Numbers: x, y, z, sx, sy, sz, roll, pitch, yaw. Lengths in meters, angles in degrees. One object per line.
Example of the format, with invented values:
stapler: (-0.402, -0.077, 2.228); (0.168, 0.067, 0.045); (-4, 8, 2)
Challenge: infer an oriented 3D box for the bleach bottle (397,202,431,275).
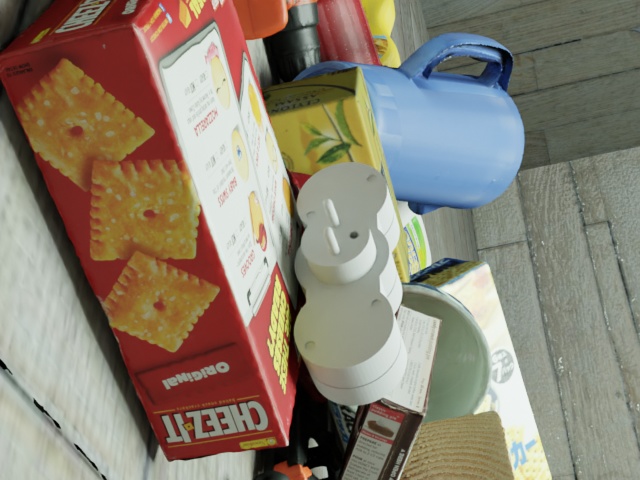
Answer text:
bleach bottle: (0.075, 0.030, 1.187); (0.250, 0.068, 0.102); (-53, 131, -72)

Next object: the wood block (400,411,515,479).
wood block: (0.110, 0.237, 0.790); (0.091, 0.090, 0.206); (-92, 168, -56)

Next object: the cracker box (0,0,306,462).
cracker box: (-0.067, -0.026, 0.528); (0.164, 0.072, 0.213); (-80, 157, -60)

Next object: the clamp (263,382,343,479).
clamp: (0.000, 0.158, 0.738); (0.120, 0.039, 0.171); (62, 14, -2)

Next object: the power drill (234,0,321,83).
power drill: (-0.042, -0.206, 0.870); (0.187, 0.057, 0.184); (-63, 142, -75)

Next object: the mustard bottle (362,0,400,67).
mustard bottle: (0.035, -0.189, 1.113); (0.058, 0.096, 0.191); (66, 17, -50)

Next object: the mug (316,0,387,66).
mug: (0.005, -0.188, 1.017); (0.117, 0.093, 0.081); (-162, -127, -74)

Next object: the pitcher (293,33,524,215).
pitcher: (0.078, -0.104, 0.963); (0.242, 0.145, 0.149); (-1, 83, -53)

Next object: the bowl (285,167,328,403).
bowl: (0.007, 0.023, 0.711); (0.162, 0.055, 0.162); (168, -90, -74)

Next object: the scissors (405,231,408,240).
scissors: (0.021, -0.019, 1.053); (0.096, 0.016, 0.201); (45, 22, 26)

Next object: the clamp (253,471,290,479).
clamp: (-0.019, 0.253, 0.570); (0.210, 0.036, 0.164); (-81, 158, -54)

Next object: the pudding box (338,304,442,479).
pudding box: (0.046, 0.110, 0.710); (0.113, 0.039, 0.090); (-71, 178, -60)
